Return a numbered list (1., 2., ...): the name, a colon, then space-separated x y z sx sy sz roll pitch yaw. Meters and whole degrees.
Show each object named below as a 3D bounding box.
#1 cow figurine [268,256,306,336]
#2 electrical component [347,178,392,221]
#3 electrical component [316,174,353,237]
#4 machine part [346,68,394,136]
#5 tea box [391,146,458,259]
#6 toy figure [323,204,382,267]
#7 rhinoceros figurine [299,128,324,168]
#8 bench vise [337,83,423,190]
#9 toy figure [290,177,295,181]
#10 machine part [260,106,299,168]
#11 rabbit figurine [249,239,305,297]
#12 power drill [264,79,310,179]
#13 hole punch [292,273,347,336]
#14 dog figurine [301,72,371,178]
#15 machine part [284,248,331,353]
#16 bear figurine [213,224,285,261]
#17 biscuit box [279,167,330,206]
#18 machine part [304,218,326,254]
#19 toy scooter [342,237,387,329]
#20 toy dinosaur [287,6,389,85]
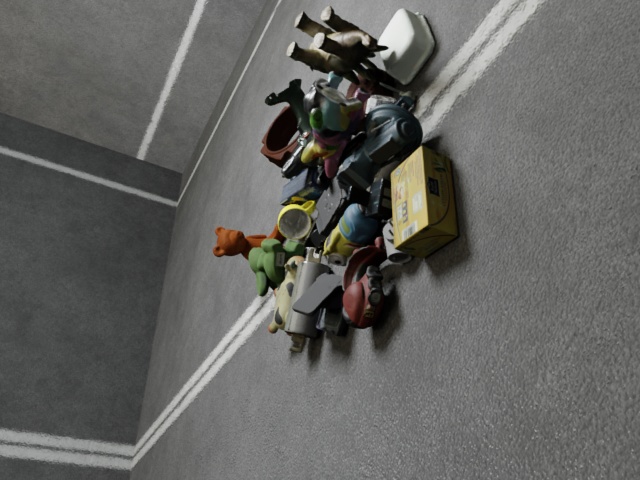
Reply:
1. cow figurine: -0.068 0.129 1.327 0.127 0.085 0.195 136 146 -58
2. electrical component: 0.115 -0.078 1.027 0.048 0.119 0.075 -17 56 62
3. electrical component: 0.039 -0.072 1.269 0.134 0.058 0.115 -59 25 26
4. machine part: 0.108 -0.334 1.304 0.179 0.056 0.179 -48 33 46
5. tea box: 0.179 -0.066 0.941 0.098 0.068 0.169 -40 38 50
6. toy figure: 0.070 -0.017 1.134 0.089 0.082 0.180 -70 7 -50
7. rhinoceros figurine: 0.012 -0.266 1.302 0.112 0.073 0.190 -61 -7 -84
8. bench vise: 0.133 -0.210 1.098 0.240 0.129 0.223 -62 6 -31
9. toy figure: -0.053 -0.231 1.584 0.064 0.057 0.154 -11 59 35
10. machine part: -0.067 -0.301 1.538 0.201 0.087 0.201 -57 37 -2
11. rabbit figurine: -0.129 0.070 1.468 0.170 0.121 0.159 5 100 51
12. power drill: -0.056 -0.299 1.400 0.232 0.207 0.086 -36 -5 -4
13. hole punch: 0.020 0.138 1.151 0.116 0.092 0.142 -48 16 -16
14. dog figurine: 0.015 -0.228 1.144 0.191 0.109 0.219 -49 -15 -51
15. machine part: -0.028 0.138 1.243 0.079 0.079 0.243 -18 58 62
16. bear figurine: -0.207 0.005 1.579 0.132 0.196 0.120 -48 30 42
17. biscuit box: -0.043 -0.141 1.492 0.203 0.059 0.063 -24 51 60
18. machine part: -0.003 -0.004 1.339 0.084 0.039 0.139 -59 24 9
19. toy scooter: 0.092 0.071 1.025 0.135 0.075 0.184 122 157 -44
20. toy dinosaur: 0.029 -0.420 1.210 0.105 0.198 0.472 -66 27 7
